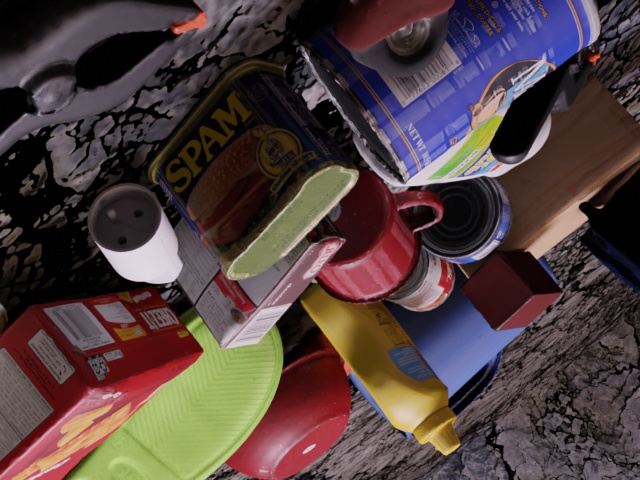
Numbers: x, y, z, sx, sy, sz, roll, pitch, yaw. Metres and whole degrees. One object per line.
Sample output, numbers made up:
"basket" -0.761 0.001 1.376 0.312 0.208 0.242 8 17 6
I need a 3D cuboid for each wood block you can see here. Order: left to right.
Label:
"wood block" 0.206 -0.048 1.016 0.206 0.090 0.090 -39 160 5

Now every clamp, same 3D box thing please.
"clamp" -0.128 -0.076 0.454 0.171 0.039 0.120 -36 166 -15
"clamp" 0.173 -0.148 0.765 0.209 0.036 0.165 -28 131 -62

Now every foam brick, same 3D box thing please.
"foam brick" 0.172 0.045 0.952 0.051 0.053 0.078 -46 156 22

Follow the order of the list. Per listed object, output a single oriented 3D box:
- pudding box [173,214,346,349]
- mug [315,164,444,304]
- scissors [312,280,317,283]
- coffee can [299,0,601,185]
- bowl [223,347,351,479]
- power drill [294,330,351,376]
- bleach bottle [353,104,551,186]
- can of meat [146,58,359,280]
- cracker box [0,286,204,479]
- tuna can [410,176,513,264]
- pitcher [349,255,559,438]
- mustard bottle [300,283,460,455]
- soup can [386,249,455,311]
"pudding box" -0.048 0.003 0.691 0.039 0.090 0.114 -7 145 -52
"mug" 0.034 -0.010 0.792 0.117 0.093 0.081 -16 159 12
"scissors" -0.006 0.001 0.871 0.096 0.016 0.201 -44 159 12
"coffee can" 0.074 -0.114 0.616 0.140 0.103 0.102 -37 161 0
"bowl" -0.025 0.175 1.005 0.162 0.055 0.162 -33 156 -17
"power drill" -0.048 0.138 1.047 0.187 0.057 0.185 -13 149 -46
"bleach bottle" 0.125 -0.091 0.821 0.103 0.068 0.250 -48 161 25
"can of meat" -0.039 -0.039 0.620 0.102 0.084 0.057 -46 159 22
"cracker box" -0.197 0.127 0.705 0.214 0.072 0.164 -43 170 13
"tuna can" 0.122 -0.023 0.931 0.086 0.086 0.033 -43 158 15
"pitcher" 0.145 0.101 1.179 0.242 0.145 0.149 -38 165 -7
"mustard bottle" 0.064 0.114 0.978 0.058 0.192 0.096 -43 160 15
"soup can" 0.083 0.029 1.007 0.068 0.068 0.102 -41 160 10
